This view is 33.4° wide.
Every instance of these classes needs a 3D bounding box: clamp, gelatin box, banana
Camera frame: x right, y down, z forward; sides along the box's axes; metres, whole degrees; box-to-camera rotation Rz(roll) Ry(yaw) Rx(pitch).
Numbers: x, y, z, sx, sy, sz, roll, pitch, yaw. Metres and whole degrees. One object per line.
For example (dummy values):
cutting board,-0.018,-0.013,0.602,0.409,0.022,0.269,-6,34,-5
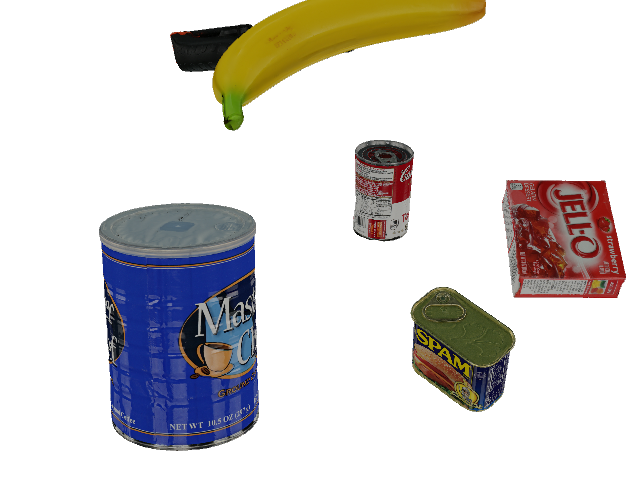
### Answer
clamp,-0.054,-0.159,0.875,0.120,0.039,0.172,-16,22,-36
gelatin box,0.170,-0.003,0.754,0.073,0.089,0.030,1,-37,0
banana,0.008,-0.120,0.643,0.197,0.070,0.037,-29,-29,-24

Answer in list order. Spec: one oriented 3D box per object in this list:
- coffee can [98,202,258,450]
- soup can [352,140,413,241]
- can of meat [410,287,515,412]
coffee can,-0.094,0.055,0.722,0.103,0.140,0.103,0,18,0
soup can,0.072,-0.058,1.254,0.068,0.102,0.068,1,28,-1
can of meat,0.136,0.108,1.041,0.057,0.084,0.102,-36,55,-27
